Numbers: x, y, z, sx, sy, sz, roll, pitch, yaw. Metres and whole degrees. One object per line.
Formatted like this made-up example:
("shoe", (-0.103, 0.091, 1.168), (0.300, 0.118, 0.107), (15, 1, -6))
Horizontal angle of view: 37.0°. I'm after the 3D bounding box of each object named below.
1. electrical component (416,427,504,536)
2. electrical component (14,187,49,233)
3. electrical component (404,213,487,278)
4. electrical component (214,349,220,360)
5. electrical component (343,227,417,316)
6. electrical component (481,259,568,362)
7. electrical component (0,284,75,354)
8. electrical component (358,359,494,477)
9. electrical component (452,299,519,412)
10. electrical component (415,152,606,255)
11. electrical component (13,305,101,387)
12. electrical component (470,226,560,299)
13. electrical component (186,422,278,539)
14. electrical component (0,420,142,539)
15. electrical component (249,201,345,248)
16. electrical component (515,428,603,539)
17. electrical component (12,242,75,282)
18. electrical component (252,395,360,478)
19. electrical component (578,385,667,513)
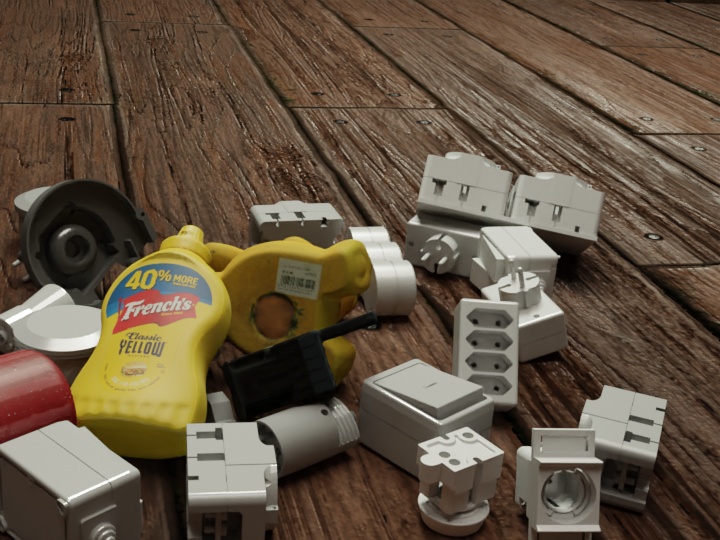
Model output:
("electrical component", (0.064, 0.142, 0.716), (0.066, 0.055, 0.048), (-13, 29, -35))
("electrical component", (-0.312, -0.052, 1.102), (0.080, 0.051, 0.080), (4, 23, -2))
("electrical component", (0.085, -0.020, 1.110), (0.083, 0.047, 0.076), (13, 24, 18))
("electrical component", (-0.149, 0.068, 0.863), (0.043, 0.043, 0.081), (21, 28, 34))
("electrical component", (0.000, 0.000, 1.041), (0.074, 0.052, 0.138), (-2, 24, -15))
("electrical component", (0.145, 0.027, 0.966), (0.047, 0.075, 0.083), (-17, 27, -9))
("electrical component", (-0.276, 0.044, 0.900), (0.044, 0.044, 0.065), (18, 31, 28))
("electrical component", (0.043, 0.105, 0.793), (0.062, 0.061, 0.096), (-17, 32, -42))
("electrical component", (0.099, 0.073, 0.875), (0.047, 0.083, 0.075), (4, -15, -3))
("electrical component", (0.157, -0.072, 1.149), (0.186, 0.060, 0.105), (13, -7, 3))
("electrical component", (-0.231, 0.063, 0.849), (0.080, 0.051, 0.080), (4, 23, -2))
("electrical component", (0.151, 0.002, 1.055), (0.061, 0.061, 0.096), (-1, 24, -14))
("electrical component", (-0.084, 0.141, 0.696), (0.056, 0.050, 0.089), (0, 23, -10))
("electrical component", (-0.173, 0.142, 0.661), (0.096, 0.061, 0.061), (23, 29, 36))
("electrical component", (-0.068, -0.039, 1.122), (0.089, 0.050, 0.055), (-3, 24, -18))
("electrical component", (0.130, 0.143, 0.713), (0.042, 0.081, 0.064), (2, 1, -6))
("electrical component", (-0.293, -0.019, 1.023), (0.077, 0.065, 0.047), (-38, 40, -17))
("electrical component", (-0.036, 0.117, 0.772), (0.081, 0.043, 0.043), (-15, 30, -39))
("electrical component", (0.187, 0.127, 0.783), (0.056, 0.050, 0.089), (13, 24, 16))
